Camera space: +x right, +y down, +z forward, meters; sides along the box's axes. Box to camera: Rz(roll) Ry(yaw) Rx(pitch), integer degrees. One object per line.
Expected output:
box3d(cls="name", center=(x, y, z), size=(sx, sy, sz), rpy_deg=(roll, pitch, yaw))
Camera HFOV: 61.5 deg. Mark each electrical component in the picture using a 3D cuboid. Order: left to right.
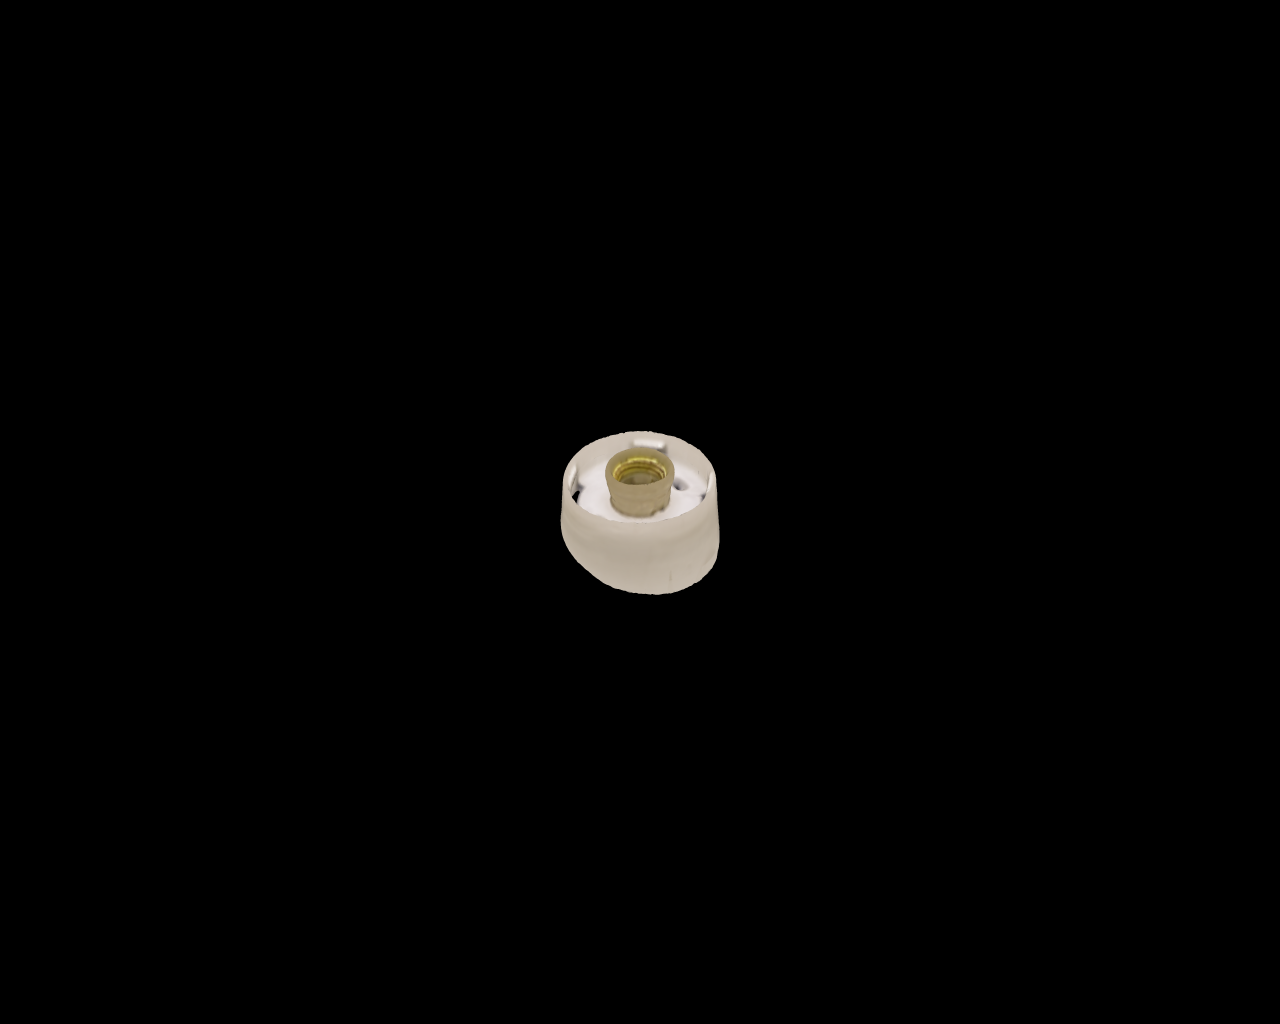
box3d(cls="electrical component", center=(0.001, -0.003, 0.650), size=(0.099, 0.064, 0.099), rpy_deg=(0, 40, 0))
